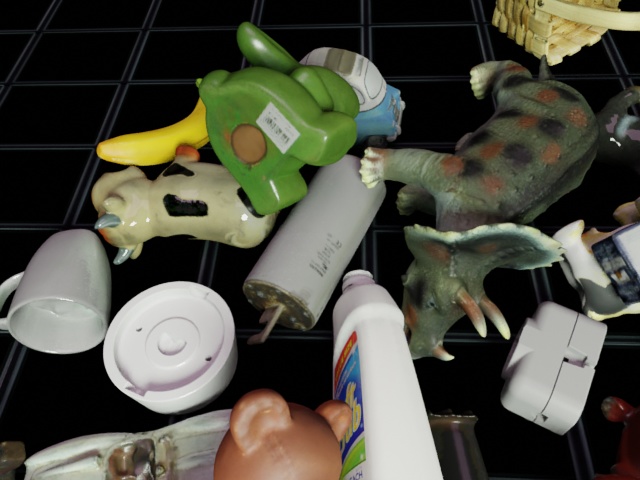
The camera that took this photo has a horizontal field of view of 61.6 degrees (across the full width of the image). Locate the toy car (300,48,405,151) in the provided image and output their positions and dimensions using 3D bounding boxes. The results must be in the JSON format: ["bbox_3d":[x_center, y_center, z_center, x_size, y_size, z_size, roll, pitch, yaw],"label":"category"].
[{"bbox_3d":[0.018,-0.167,0.627,0.162,0.102,0.109,9,56,12],"label":"toy car"}]

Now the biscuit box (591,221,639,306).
[{"bbox_3d":[0.329,-0.018,0.423,0.203,0.062,0.059,-26,75,5],"label":"biscuit box"}]

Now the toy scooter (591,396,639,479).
[{"bbox_3d":[0.267,0.177,0.380,0.184,0.075,0.135,13,35,2],"label":"toy scooter"}]

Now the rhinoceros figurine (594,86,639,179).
[{"bbox_3d":[0.368,-0.084,0.563,0.190,0.073,0.112,37,63,26],"label":"rhinoceros figurine"}]

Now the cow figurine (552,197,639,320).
[{"bbox_3d":[0.305,0.006,0.488,0.167,0.068,0.098,-23,72,7],"label":"cow figurine"}]

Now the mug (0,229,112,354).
[{"bbox_3d":[-0.248,0.045,0.510,0.110,0.080,0.107,-13,43,4],"label":"mug"}]

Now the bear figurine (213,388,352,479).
[{"bbox_3d":[-0.038,0.197,0.327,0.196,0.120,0.132,-52,50,5],"label":"bear figurine"}]

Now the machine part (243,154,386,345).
[{"bbox_3d":[-0.001,-0.002,0.522,0.079,0.079,0.243,21,57,17],"label":"machine part"}]

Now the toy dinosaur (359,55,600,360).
[{"bbox_3d":[0.184,-0.075,0.508,0.192,0.131,0.405,28,65,40],"label":"toy dinosaur"}]

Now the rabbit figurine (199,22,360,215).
[{"bbox_3d":[-0.033,-0.123,0.523,0.159,0.121,0.170,40,38,6],"label":"rabbit figurine"}]

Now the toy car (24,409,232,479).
[{"bbox_3d":[-0.125,0.180,0.411,0.202,0.056,0.073,-10,54,-3],"label":"toy car"}]

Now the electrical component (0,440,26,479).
[{"bbox_3d":[-0.262,0.192,0.396,0.102,0.045,0.078,-43,41,16],"label":"electrical component"}]

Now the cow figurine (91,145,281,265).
[{"bbox_3d":[-0.141,-0.033,0.554,0.195,0.085,0.127,8,49,8],"label":"cow figurine"}]

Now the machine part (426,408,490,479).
[{"bbox_3d":[0.109,0.196,0.399,0.084,0.039,0.139,-14,56,3],"label":"machine part"}]
